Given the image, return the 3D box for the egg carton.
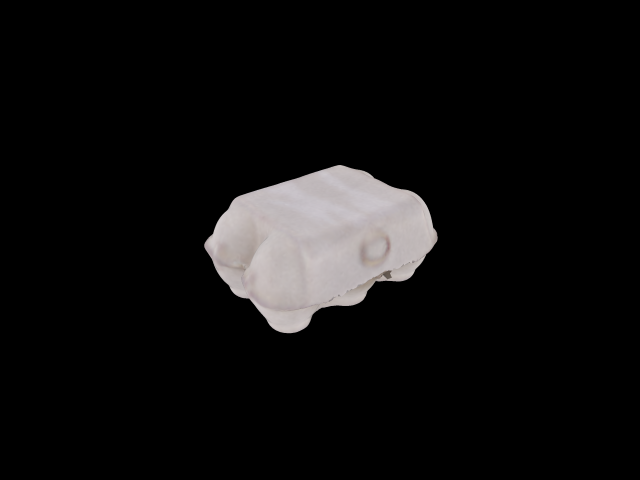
[{"bbox_3d":[0.004,0.001,0.400,0.151,0.069,0.107,-22,36,-33],"label":"egg carton"}]
